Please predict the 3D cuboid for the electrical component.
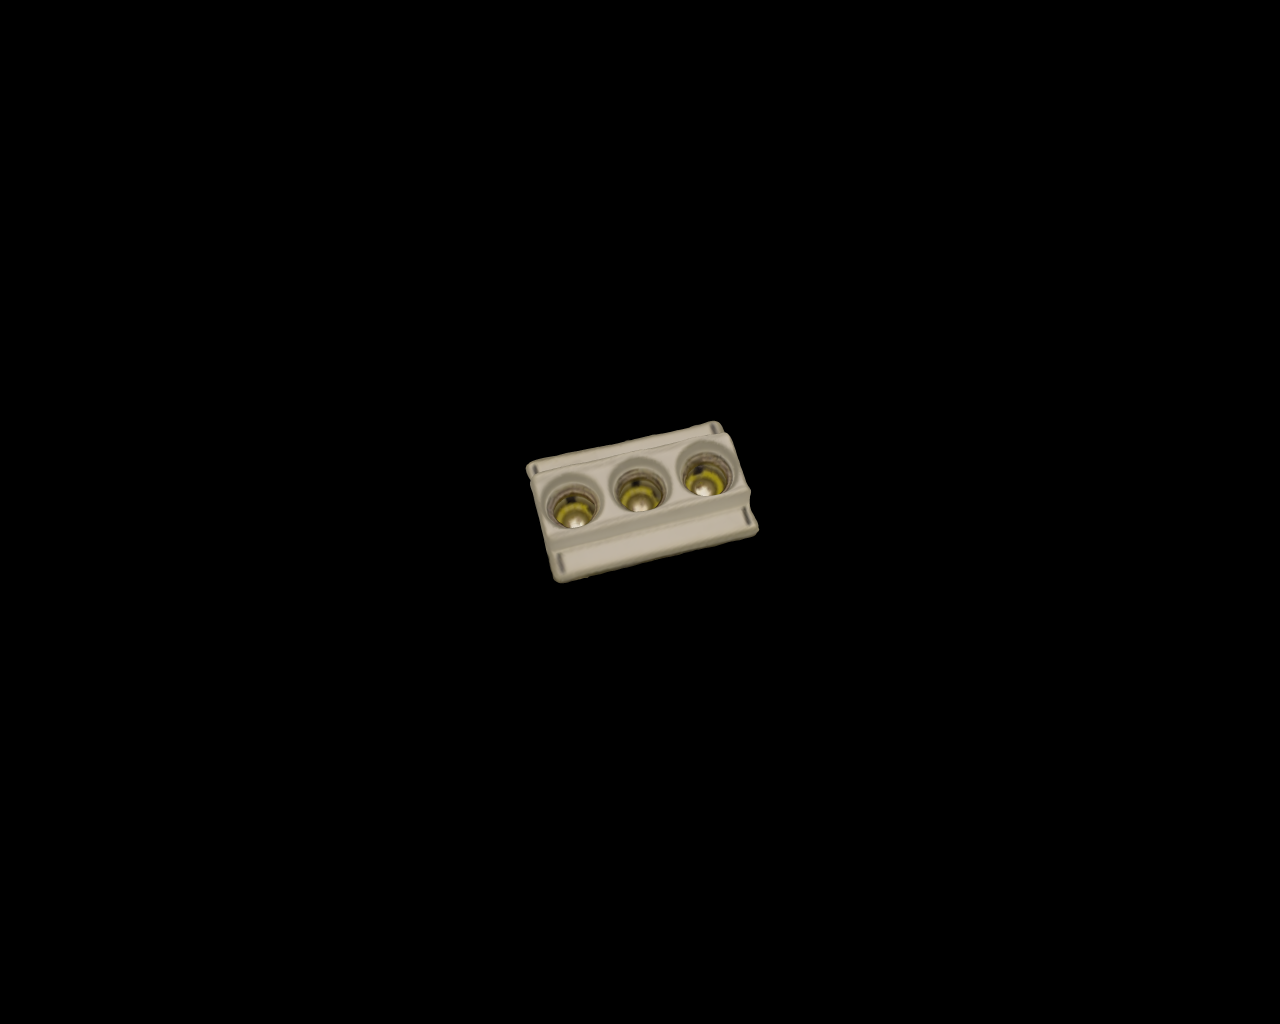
[{"bbox_3d":[0.001,-0.003,0.650,0.121,0.079,0.063,-14,-26,-7],"label":"electrical component"}]
